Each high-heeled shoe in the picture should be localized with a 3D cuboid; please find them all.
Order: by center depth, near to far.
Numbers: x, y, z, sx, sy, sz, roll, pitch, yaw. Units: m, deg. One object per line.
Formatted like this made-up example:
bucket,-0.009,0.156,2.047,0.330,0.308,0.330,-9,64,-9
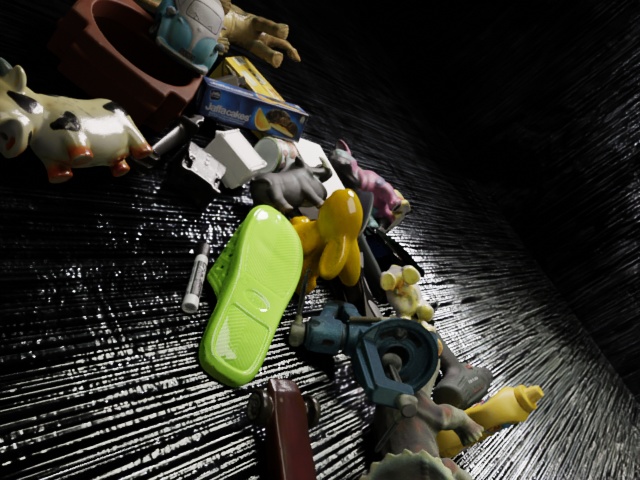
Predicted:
high-heeled shoe,0.036,0.083,0.895,0.248,0.086,0.145,48,34,1

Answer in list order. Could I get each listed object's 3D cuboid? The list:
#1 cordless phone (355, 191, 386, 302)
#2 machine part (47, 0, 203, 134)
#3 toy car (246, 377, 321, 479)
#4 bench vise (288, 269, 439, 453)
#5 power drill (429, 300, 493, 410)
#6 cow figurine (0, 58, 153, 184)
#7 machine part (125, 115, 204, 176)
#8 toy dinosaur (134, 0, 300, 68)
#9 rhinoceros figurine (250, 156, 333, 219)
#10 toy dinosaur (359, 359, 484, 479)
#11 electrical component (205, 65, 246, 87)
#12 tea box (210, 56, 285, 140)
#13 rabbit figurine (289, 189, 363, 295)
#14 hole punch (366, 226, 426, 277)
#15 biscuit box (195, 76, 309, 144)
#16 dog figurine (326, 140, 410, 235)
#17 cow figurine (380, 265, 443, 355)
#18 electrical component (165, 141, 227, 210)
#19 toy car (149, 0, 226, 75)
cordless phone,0.082,0.019,0.981,0.089,0.146,0.184,-19,70,-20
machine part,-0.291,-0.273,0.825,0.201,0.087,0.201,38,27,-24
toy car,-0.033,0.250,0.585,0.089,0.053,0.202,15,45,-35
bench vise,0.068,0.155,0.719,0.224,0.128,0.241,20,14,-11
power drill,0.251,0.227,1.056,0.232,0.086,0.207,-15,75,-59
cow figurine,-0.304,-0.134,0.622,0.127,0.085,0.195,60,29,5
machine part,-0.222,-0.139,0.773,0.039,0.084,0.139,53,36,-14
toy dinosaur,-0.228,-0.436,1.064,0.471,0.105,0.199,7,21,-43
rhinoceros figurine,-0.047,-0.092,0.942,0.190,0.073,0.112,-21,80,-47
toy dinosaur,0.133,0.280,0.753,0.192,0.131,0.405,40,22,-22
electrical component,-0.183,-0.285,1.023,0.102,0.045,0.078,-34,128,-29
tea box,-0.139,-0.293,1.112,0.169,0.068,0.098,50,27,-4
rabbit figurine,-0.002,-0.003,0.832,0.121,0.173,0.162,21,34,-51
hole punch,0.134,0.048,1.092,0.142,0.092,0.116,25,25,-40
biscuit box,-0.126,-0.239,0.991,0.202,0.059,0.063,10,26,-28
dog figurine,0.091,-0.120,1.210,0.219,0.108,0.191,50,15,16
cow figurine,0.157,0.124,0.931,0.098,0.068,0.167,-28,97,-87
electrical component,-0.185,-0.108,0.822,0.074,0.048,0.119,39,30,-23
toy car,-0.199,-0.346,0.854,0.109,0.103,0.162,31,34,-37
